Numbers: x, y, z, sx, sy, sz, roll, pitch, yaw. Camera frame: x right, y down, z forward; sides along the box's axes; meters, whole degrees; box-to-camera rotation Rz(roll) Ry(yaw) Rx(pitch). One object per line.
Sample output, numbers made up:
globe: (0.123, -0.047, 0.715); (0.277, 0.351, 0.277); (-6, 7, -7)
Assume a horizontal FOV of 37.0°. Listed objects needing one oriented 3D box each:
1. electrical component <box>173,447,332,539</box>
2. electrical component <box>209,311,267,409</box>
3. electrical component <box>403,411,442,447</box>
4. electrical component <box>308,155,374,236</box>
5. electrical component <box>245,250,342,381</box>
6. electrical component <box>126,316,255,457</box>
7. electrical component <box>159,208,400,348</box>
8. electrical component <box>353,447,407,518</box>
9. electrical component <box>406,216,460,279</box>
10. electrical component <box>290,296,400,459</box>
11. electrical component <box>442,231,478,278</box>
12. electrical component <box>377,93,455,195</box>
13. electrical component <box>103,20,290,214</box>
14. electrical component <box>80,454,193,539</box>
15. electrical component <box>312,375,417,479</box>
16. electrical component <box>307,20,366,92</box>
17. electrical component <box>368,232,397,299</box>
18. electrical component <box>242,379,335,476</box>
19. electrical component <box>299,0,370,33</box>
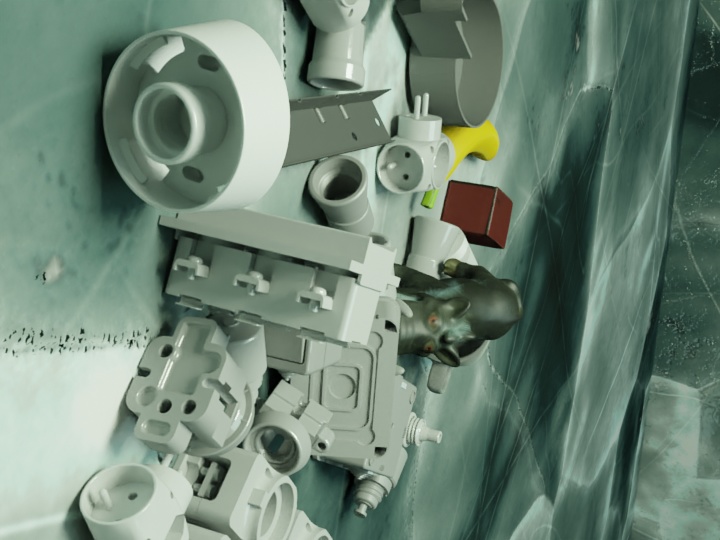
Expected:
electrical component: (-0.079, 0.203, 0.729); (0.186, 0.060, 0.105); (68, 39, -54)
electrical component: (-0.080, 0.062, 0.687); (0.040, 0.040, 0.078); (-48, 143, -52)
electrical component: (0.046, 0.149, 1.006); (0.035, 0.061, 0.035); (11, 90, -68)
electrical component: (-0.011, -0.050, 0.803); (0.065, 0.044, 0.044); (71, 37, -59)
electrical component: (-0.048, 0.029, 0.719); (0.061, 0.062, 0.096); (-14, 113, -66)
electrical component: (-0.096, 0.075, 0.631); (0.057, 0.058, 0.078); (61, 41, -54)
electrical component: (-0.049, 0.002, 0.626); (0.079, 0.121, 0.063); (20, 84, -68)
electrical component: (0.014, 0.187, 0.974); (0.040, 0.040, 0.078); (74, 34, -49)
electrical component: (0.063, -0.013, 0.999); (0.044, 0.044, 0.065); (20, 86, -68)
electrical component: (-0.012, 0.076, 0.796); (0.057, 0.078, 0.113); (-87, -179, -73)
electrical component: (0.089, -0.013, 1.057); (0.081, 0.043, 0.043); (55, 50, -61)
electrical component: (0.050, -0.110, 0.916); (0.077, 0.044, 0.079); (-32, 129, -61)
electrical component: (-0.081, -0.077, 0.549); (0.064, 0.099, 0.099); (-21, 120, -57)
electrical component: (-0.121, 0.139, 0.620); (0.079, 0.043, 0.077); (-68, 155, -47)
electrical component: (0.007, 0.128, 0.917); (0.100, 0.048, 0.099); (41, 63, -65)
electrical component: (-0.015, -0.151, 0.747); (0.040, 0.040, 0.046); (14, 81, -68)
electrical component: (0.000, 0.000, 0.835); (0.055, 0.055, 0.047); (-42, 134, -56)
electrical component: (-0.053, 0.112, 0.741); (0.048, 0.066, 0.055); (-57, 179, 22)
electrical component: (-0.019, -0.209, 0.700); (0.077, 0.044, 0.079); (52, 53, -62)
